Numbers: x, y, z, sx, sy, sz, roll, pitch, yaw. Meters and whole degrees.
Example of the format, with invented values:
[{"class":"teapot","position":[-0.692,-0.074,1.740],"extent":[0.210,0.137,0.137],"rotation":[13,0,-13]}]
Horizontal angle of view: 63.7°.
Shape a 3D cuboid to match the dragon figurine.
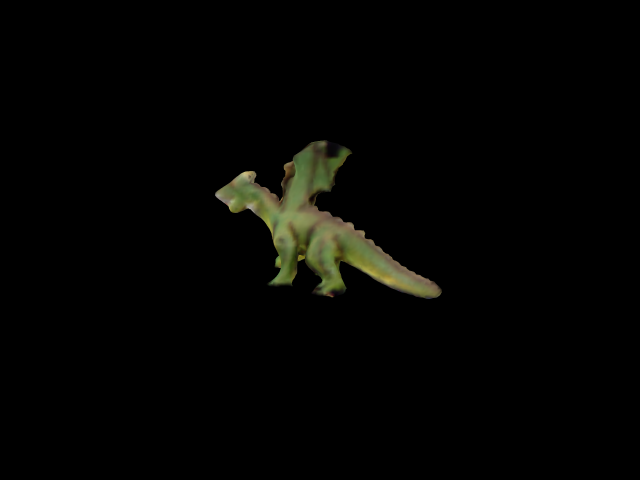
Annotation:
[{"class":"dragon figurine","position":[0.003,-0.043,0.850],"extent":[0.410,0.241,0.123],"rotation":[4,8,26]}]
